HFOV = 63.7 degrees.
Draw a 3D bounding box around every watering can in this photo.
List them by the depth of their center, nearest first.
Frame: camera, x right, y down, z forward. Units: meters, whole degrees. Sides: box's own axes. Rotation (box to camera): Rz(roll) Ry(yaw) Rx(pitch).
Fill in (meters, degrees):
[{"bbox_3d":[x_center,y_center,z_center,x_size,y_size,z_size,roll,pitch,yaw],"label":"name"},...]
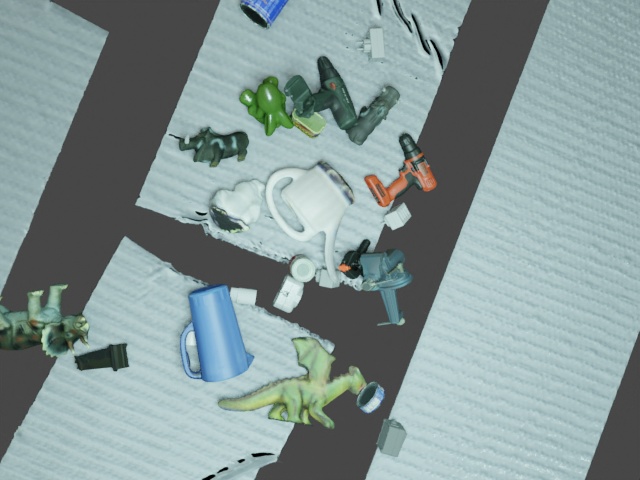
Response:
[{"bbox_3d":[0.004,-0.072,1.434,0.225,0.103,0.349,-38,86,-5],"label":"watering can"}]

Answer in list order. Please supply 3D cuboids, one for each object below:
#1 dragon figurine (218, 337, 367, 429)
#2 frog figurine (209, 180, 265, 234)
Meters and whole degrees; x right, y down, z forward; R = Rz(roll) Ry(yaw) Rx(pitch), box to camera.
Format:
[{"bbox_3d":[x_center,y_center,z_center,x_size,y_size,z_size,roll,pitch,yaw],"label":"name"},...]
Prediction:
[{"bbox_3d":[-0.061,0.397,1.462,0.409,0.120,0.246,15,72,-10],"label":"dragon figurine"},{"bbox_3d":[-0.226,-0.101,1.428,0.137,0.120,0.163,22,53,0],"label":"frog figurine"}]
